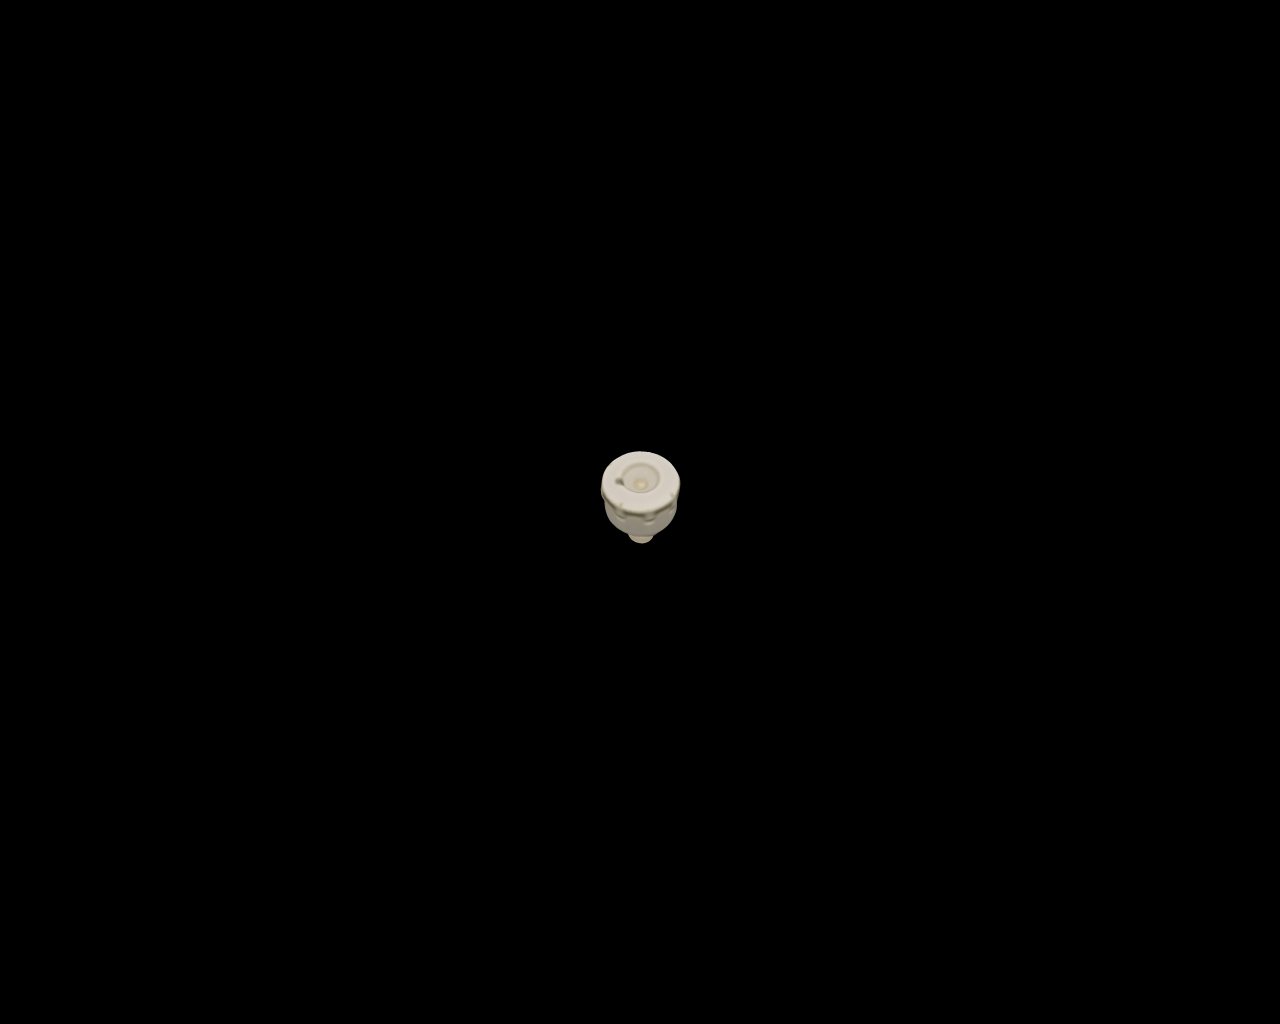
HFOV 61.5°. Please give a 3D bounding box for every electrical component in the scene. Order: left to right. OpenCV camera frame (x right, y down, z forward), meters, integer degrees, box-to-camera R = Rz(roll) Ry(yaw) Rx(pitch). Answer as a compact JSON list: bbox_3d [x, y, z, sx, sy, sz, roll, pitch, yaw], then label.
[{"bbox_3d":[0.001,-0.003,0.650,0.048,0.048,0.062,0,-36,0],"label":"electrical component"}]
